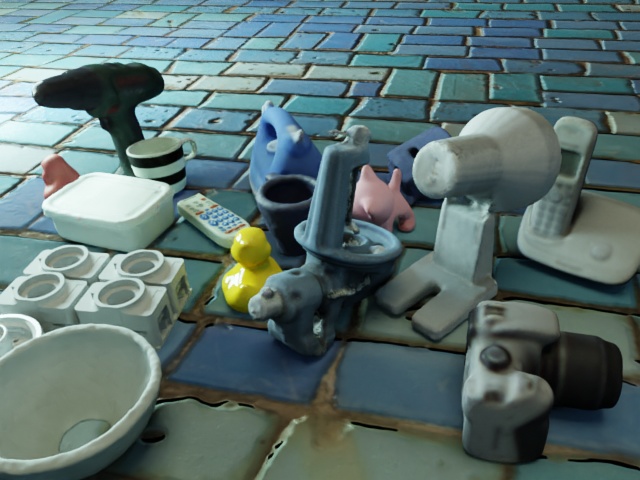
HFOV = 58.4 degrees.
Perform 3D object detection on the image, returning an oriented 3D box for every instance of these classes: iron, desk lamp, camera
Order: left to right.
[{"bbox_3d":[-0.061,-0.146,0.895,0.119,0.141,0.257,-14,36,-16],"label":"iron"},{"bbox_3d":[0.166,-0.030,0.645,0.204,0.214,0.117,-30,43,-34],"label":"desk lamp"},{"bbox_3d":[0.201,0.119,0.523,0.136,0.101,0.143,6,35,13],"label":"camera"}]

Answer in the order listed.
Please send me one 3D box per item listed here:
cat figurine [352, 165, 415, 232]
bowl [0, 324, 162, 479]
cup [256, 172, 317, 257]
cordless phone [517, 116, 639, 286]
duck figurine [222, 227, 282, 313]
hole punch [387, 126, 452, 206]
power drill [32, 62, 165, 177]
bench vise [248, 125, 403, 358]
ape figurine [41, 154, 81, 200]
[{"bbox_3d":[0.078,-0.050,0.765,0.067,0.118,0.128,19,40,29],"label":"cat figurine"},{"bbox_3d":[-0.223,0.157,0.519,0.167,0.075,0.167,-2,34,1],"label":"bowl"},{"bbox_3d":[-0.042,-0.033,0.769,0.092,0.095,0.117,-19,38,-23],"label":"cup"},{"bbox_3d":[0.324,-0.047,0.684,0.147,0.185,0.094,21,41,30],"label":"cordless phone"},{"bbox_3d":[-0.082,0.029,0.689,0.077,0.086,0.104,0,34,5],"label":"duck figurine"},{"bbox_3d":[0.156,-0.117,0.882,0.101,0.091,0.108,-8,35,-8],"label":"hole punch"},{"bbox_3d":[-0.326,-0.178,0.900,0.075,0.209,0.230,13,37,22],"label":"power drill"},{"bbox_3d":[0.017,0.004,0.598,0.121,0.220,0.208,11,37,20],"label":"bench vise"},{"bbox_3d":[-0.398,-0.090,0.880,0.076,0.092,0.078,8,36,16],"label":"ape figurine"}]
